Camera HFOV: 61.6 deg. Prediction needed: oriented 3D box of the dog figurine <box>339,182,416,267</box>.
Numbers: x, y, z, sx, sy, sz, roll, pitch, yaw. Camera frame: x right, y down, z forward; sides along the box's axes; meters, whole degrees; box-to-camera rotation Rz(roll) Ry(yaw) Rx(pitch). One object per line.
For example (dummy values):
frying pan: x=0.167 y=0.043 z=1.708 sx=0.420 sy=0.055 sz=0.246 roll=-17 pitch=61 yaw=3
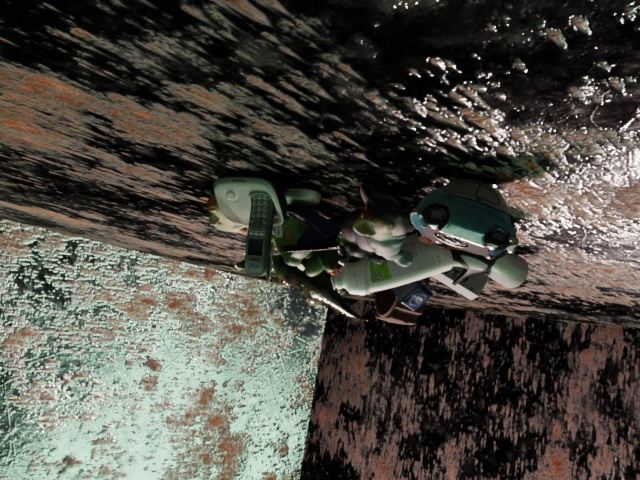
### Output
dog figurine: x=0.093 y=-0.031 z=1.003 sx=0.192 sy=0.108 sz=0.219 roll=8 pitch=166 yaw=30

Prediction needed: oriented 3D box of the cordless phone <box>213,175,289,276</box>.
cordless phone: x=-0.136 y=-0.027 z=1.004 sx=0.147 sy=0.184 sz=0.088 roll=4 pitch=173 yaw=30

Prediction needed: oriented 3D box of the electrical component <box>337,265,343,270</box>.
electrical component: x=0.058 y=0.045 z=1.504 sx=0.075 sy=0.047 sz=0.119 roll=5 pitch=-163 yaw=29

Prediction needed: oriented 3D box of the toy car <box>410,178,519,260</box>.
toy car: x=0.223 y=-0.040 z=0.804 sx=0.162 sy=0.103 sz=0.109 roll=17 pitch=171 yaw=21

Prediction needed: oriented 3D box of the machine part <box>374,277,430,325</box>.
machine part: x=0.236 y=0.143 z=1.579 sx=0.087 sy=0.201 sz=0.201 roll=14 pitch=170 yaw=-14

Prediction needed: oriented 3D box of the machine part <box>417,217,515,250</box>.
machine part: x=0.278 y=-0.020 z=1.019 sx=0.179 sy=0.056 sz=0.179 roll=8 pitch=170 yaw=1

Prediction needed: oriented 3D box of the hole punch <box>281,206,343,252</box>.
hole punch: x=-0.018 y=-0.020 z=1.051 sx=0.116 sy=0.092 sz=0.142 roll=0 pitch=176 yaw=-8

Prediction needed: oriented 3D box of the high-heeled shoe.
high-heeled shoe: x=0.270 y=0.003 z=1.193 sx=0.249 sy=0.145 sz=0.086 roll=34 pitch=-154 yaw=-6

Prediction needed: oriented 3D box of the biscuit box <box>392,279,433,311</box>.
biscuit box: x=0.178 y=0.065 z=1.224 sx=0.059 sy=0.063 sz=0.203 roll=31 pitch=-157 yaw=-40

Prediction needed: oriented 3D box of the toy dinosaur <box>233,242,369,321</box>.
toy dinosaur: x=-0.042 y=0.111 z=1.503 sx=0.405 sy=0.131 sz=0.192 roll=25 pitch=177 yaw=12

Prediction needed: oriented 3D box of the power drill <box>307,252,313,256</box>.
power drill: x=-0.030 y=0.005 z=1.404 sx=0.232 sy=0.086 sz=0.207 roll=16 pitch=168 yaw=16

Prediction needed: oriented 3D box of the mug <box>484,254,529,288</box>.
mug: x=0.424 y=0.057 z=1.288 sx=0.107 sy=0.081 sz=0.110 roll=28 pitch=168 yaw=-29

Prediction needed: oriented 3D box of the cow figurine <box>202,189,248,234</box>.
cow figurine: x=-0.198 y=-0.063 z=1.173 sx=0.127 sy=0.085 sz=0.195 roll=6 pitch=173 yaw=-19

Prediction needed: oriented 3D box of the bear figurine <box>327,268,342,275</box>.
bear figurine: x=0.103 y=0.090 z=1.657 sx=0.120 sy=0.132 sz=0.195 roll=37 pitch=171 yaw=10

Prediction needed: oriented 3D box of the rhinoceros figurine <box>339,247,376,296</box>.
rhinoceros figurine: x=0.086 y=0.057 z=1.250 sx=0.112 sy=0.073 sz=0.190 roll=51 pitch=-171 yaw=-27

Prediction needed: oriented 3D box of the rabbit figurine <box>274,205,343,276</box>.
rabbit figurine: x=-0.002 y=-0.004 z=1.191 sx=0.170 sy=0.159 sz=0.121 roll=-2 pitch=170 yaw=-39
